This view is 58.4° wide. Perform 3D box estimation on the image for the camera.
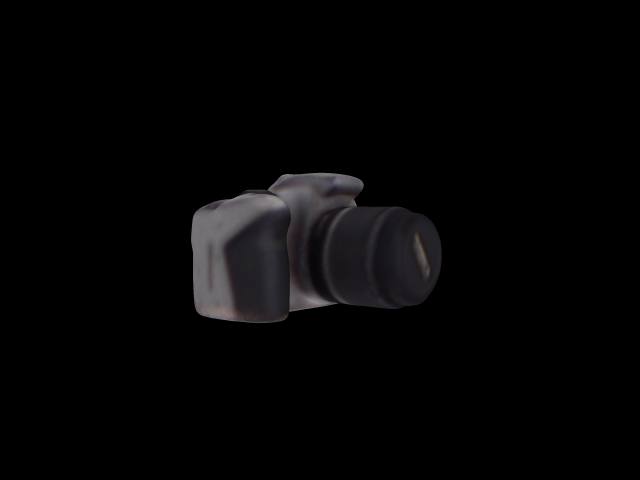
[{"bbox_3d":[0.004,0.001,0.400,0.136,0.101,0.144,2,3,41],"label":"camera"}]
